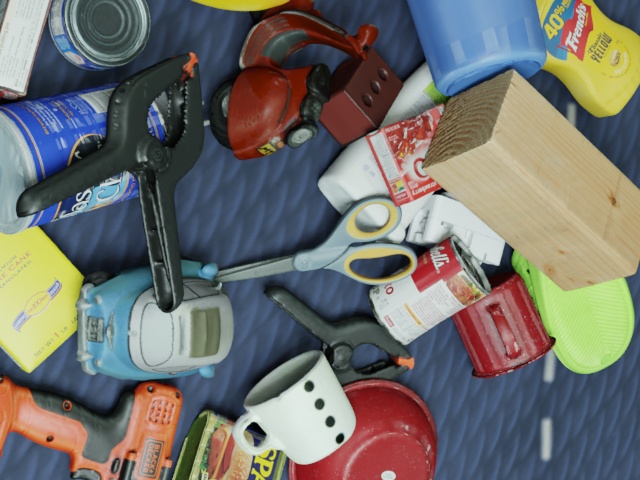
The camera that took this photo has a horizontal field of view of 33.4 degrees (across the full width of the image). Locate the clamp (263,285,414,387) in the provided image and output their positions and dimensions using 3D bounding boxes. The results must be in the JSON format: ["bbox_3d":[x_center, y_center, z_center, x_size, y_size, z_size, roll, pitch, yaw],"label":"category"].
[{"bbox_3d":[0.011,0.101,1.038,0.171,0.039,0.120,-2,105,-24],"label":"clamp"}]

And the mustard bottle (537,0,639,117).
[{"bbox_3d":[0.260,-0.221,1.134,0.191,0.058,0.096,34,79,-19],"label":"mustard bottle"}]

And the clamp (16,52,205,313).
[{"bbox_3d":[-0.137,-0.056,0.858,0.164,0.036,0.209,47,53,-36],"label":"clamp"}]

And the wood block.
[{"bbox_3d":[0.206,-0.051,0.997,0.206,0.090,0.090,38,57,-23],"label":"wood block"}]

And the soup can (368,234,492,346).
[{"bbox_3d":[0.106,0.050,1.041,0.102,0.068,0.068,-34,106,17],"label":"soup can"}]

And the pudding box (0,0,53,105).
[{"bbox_3d":[-0.255,-0.172,0.899,0.039,0.090,0.113,14,84,-22],"label":"pudding box"}]

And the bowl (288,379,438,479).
[{"bbox_3d":[0.053,0.220,1.032,0.161,0.055,0.162,-5,104,-21],"label":"bowl"}]

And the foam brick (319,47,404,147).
[{"bbox_3d":[0.036,-0.138,1.027,0.053,0.051,0.078,46,47,-19],"label":"foam brick"}]

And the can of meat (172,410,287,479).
[{"bbox_3d":[-0.085,0.216,0.978,0.083,0.058,0.102,27,57,-18],"label":"can of meat"}]

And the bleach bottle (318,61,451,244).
[{"bbox_3d":[0.112,-0.114,1.070,0.102,0.068,0.250,47,71,-16],"label":"bleach bottle"}]

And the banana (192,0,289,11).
[{"bbox_3d":[-0.122,-0.252,0.963,0.197,0.070,0.037,32,47,-7],"label":"banana"}]

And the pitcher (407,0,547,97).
[{"bbox_3d":[0.128,-0.265,1.005,0.149,0.145,0.243,-11,81,-17],"label":"pitcher"}]

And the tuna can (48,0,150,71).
[{"bbox_3d":[-0.194,-0.194,0.944,0.085,0.034,0.086,-3,95,-37],"label":"tuna can"}]

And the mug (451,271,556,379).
[{"bbox_3d":[0.180,0.085,1.074,0.093,0.117,0.081,-24,95,8],"label":"mug"}]

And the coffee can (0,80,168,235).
[{"bbox_3d":[-0.211,-0.071,0.886,0.140,0.103,0.103,-21,99,-44],"label":"coffee can"}]

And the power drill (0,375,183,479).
[{"bbox_3d":[-0.223,0.200,0.932,0.187,0.057,0.184,17,80,-25],"label":"power drill"}]

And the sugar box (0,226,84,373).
[{"bbox_3d":[-0.277,0.019,0.913,0.093,0.048,0.176,-45,108,-18],"label":"sugar box"}]

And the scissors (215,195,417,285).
[{"bbox_3d":[-0.007,0.001,1.001,0.201,0.016,0.096,4,108,-4],"label":"scissors"}]

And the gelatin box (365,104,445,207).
[{"bbox_3d":[0.094,-0.080,0.998,0.089,0.030,0.073,-25,93,-37],"label":"gelatin box"}]
